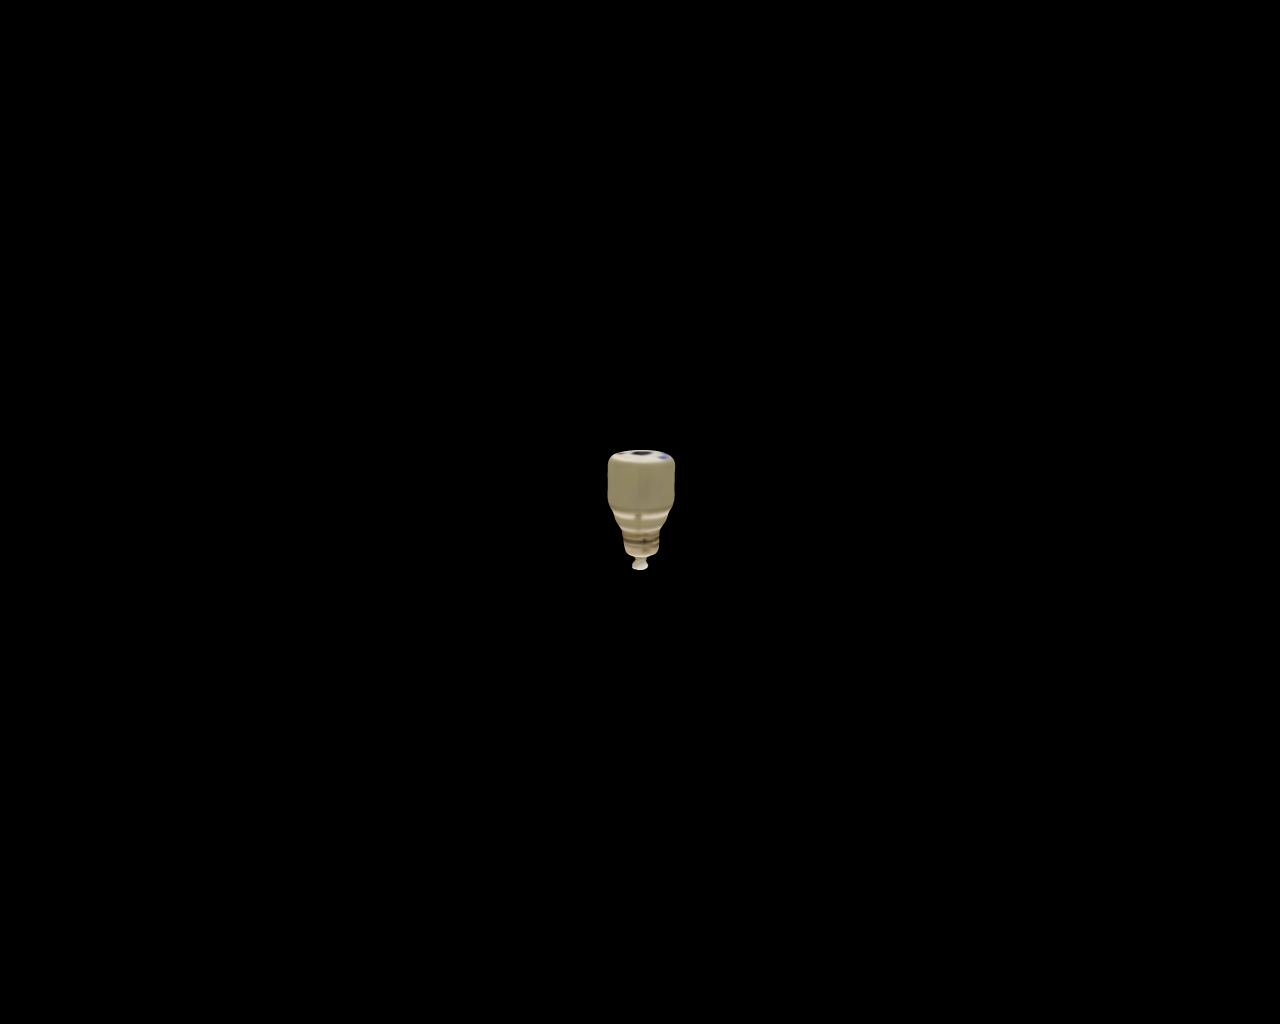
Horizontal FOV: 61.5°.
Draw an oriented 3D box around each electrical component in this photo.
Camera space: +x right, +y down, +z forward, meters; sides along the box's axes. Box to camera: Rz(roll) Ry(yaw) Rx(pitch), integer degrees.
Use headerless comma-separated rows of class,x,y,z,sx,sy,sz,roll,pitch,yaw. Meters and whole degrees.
electrical component,0.001,-0.003,0.650,0.040,0.078,0.040,0,14,0
